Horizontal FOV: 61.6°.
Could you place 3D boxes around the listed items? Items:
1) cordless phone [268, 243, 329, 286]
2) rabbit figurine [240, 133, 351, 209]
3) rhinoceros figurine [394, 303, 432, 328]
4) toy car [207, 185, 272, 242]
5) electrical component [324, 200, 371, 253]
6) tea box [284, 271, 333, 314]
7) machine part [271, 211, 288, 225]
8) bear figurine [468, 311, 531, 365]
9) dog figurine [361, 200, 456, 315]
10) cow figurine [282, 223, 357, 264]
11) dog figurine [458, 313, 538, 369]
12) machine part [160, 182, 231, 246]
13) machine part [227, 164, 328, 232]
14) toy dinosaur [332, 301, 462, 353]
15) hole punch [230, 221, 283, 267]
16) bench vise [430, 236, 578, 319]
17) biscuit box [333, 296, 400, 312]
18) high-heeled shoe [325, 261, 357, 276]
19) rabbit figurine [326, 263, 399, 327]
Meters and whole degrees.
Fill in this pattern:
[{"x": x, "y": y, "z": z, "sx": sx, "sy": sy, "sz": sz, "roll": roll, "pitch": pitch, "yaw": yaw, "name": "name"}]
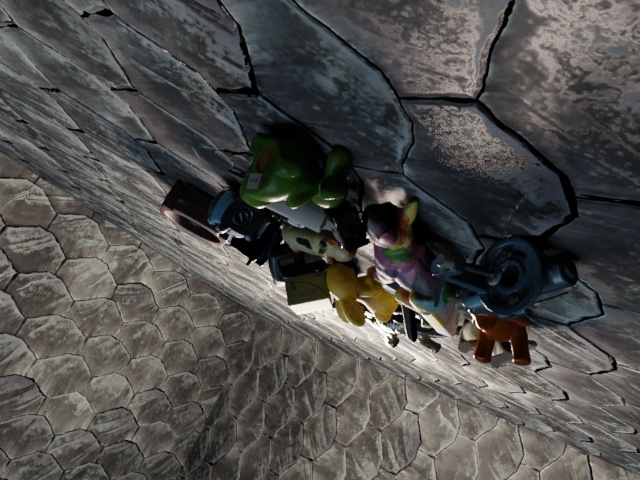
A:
[{"x": -0.054, "y": 0.073, "z": 1.340, "sx": 0.147, "sy": 0.089, "sz": 0.184, "roll": -14, "pitch": 158, "yaw": -11, "name": "cordless phone"}, {"x": -0.015, "y": -0.105, "z": 0.860, "sx": 0.170, "sy": 0.121, "sz": 0.159, "roll": 16, "pitch": 167, "yaw": -37, "name": "rabbit figurine"}, {"x": 0.237, "y": 0.153, "z": 1.312, "sx": 0.112, "sy": 0.073, "sz": 0.190, "roll": 6, "pitch": 154, "yaw": 28, "name": "rhinoceros figurine"}, {"x": -0.196, "y": -0.069, "z": 1.264, "sx": 0.161, "sy": 0.109, "sz": 0.103, "roll": 26, "pitch": -168, "yaw": -44, "name": "toy car"}, {"x": 0.042, "y": -0.029, "z": 0.930, "sx": 0.119, "sy": 0.048, "sz": 0.074, "roll": -131, "pitch": 17, "yaw": -71, "name": "electrical component"}, {"x": -0.024, "y": 0.130, "z": 1.285, "sx": 0.098, "sy": 0.068, "sz": 0.169, "roll": -12, "pitch": 166, "yaw": 3, "name": "tea box"}, {"x": -0.105, "y": -0.082, "z": 1.108, "sx": 0.084, "sy": 0.039, "sz": 0.139, "roll": 47, "pitch": 176, "yaw": -42, "name": "machine part"}, {"x": 0.342, "y": 0.163, "z": 1.061, "sx": 0.120, "sy": 0.132, "sz": 0.195, "roll": -4, "pitch": 155, "yaw": 32, "name": "bear figurine"}, {"x": 0.155, "y": 0.023, "z": 0.924, "sx": 0.192, "sy": 0.108, "sz": 0.219, "roll": 41, "pitch": 167, "yaw": 23, "name": "dog figurine"}, {"x": -0.002, "y": -0.004, "z": 1.169, "sx": 0.195, "sy": 0.085, "sz": 0.127, "roll": 19, "pitch": 167, "yaw": 36, "name": "cow figurine"}, {"x": 0.406, "y": 0.225, "z": 1.242, "sx": 0.173, "sy": 0.121, "sz": 0.190, "roll": 24, "pitch": 179, "yaw": 23, "name": "dog figurine"}, {"x": -0.333, "y": -0.070, "z": 1.485, "sx": 0.201, "sy": 0.087, "sz": 0.201, "roll": 29, "pitch": 165, "yaw": -12, "name": "machine part"}, {"x": -0.059, "y": -0.082, "z": 1.009, "sx": 0.243, "sy": 0.079, "sz": 0.079, "roll": 25, "pitch": 165, "yaw": 3, "name": "machine part"}, {"x": 0.198, "y": 0.221, "z": 1.538, "sx": 0.472, "sy": 0.105, "sz": 0.198, "roll": -1, "pitch": 143, "yaw": 43, "name": "toy dinosaur"}, {"x": -0.143, "y": 0.006, "z": 1.348, "sx": 0.116, "sy": 0.142, "sz": 0.092, "roll": 32, "pitch": 170, "yaw": 42, "name": "hole punch"}, {"x": 0.257, "y": 0.060, "z": 0.833, "sx": 0.240, "sy": 0.129, "sz": 0.224, "roll": 15, "pitch": 164, "yaw": -30, "name": "bench vise"}, {"x": 0.122, "y": 0.149, "z": 1.353, "sx": 0.063, "sy": 0.059, "sz": 0.202, "roll": 1, "pitch": 176, "yaw": 45, "name": "biscuit box"}, {"x": 0.055, "y": 0.084, "z": 1.443, "sx": 0.086, "sy": 0.145, "sz": 0.248, "roll": -16, "pitch": 123, "yaw": 7, "name": "high-heeled shoe"}, {"x": 0.087, "y": 0.114, "z": 1.219, "sx": 0.173, "sy": 0.162, "sz": 0.122, "roll": 20, "pitch": 172, "yaw": -21, "name": "rabbit figurine"}]
